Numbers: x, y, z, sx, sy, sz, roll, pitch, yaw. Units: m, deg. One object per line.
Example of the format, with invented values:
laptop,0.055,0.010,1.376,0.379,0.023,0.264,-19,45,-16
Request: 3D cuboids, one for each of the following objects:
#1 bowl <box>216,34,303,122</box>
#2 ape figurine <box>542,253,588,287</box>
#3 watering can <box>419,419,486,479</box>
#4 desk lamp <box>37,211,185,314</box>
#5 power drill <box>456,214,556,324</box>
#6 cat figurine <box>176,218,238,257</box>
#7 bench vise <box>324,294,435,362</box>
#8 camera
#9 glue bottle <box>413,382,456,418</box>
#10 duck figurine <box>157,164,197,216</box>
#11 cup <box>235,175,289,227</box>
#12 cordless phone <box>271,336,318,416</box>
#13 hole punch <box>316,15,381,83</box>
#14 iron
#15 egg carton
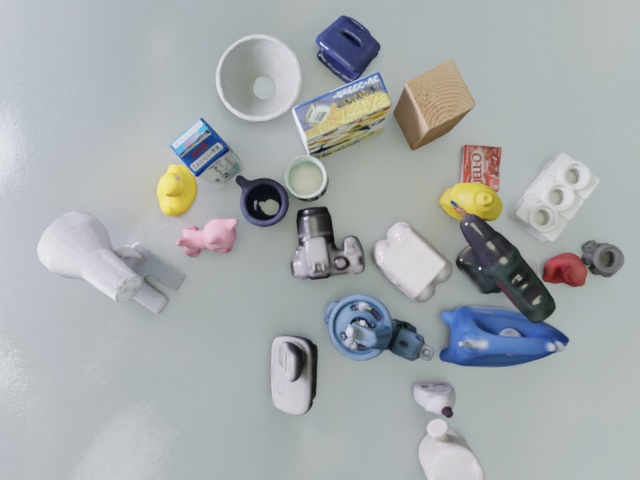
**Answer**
bowl,-0.114,-0.306,1.117,0.167,0.074,0.167,0,89,1
ape figurine,0.476,0.061,1.091,0.078,0.092,0.076,42,90,2
watering can,0.237,0.413,1.038,0.101,0.194,0.173,-43,88,0
desk lamp,-0.375,0.046,1.046,0.203,0.213,0.118,34,90,2
power drill,0.316,0.048,1.036,0.075,0.208,0.229,-43,88,0
cat figurine,-0.211,-0.005,1.092,0.127,0.117,0.067,-9,89,1
bench vise,0.110,0.162,1.032,0.207,0.219,0.121,3,89,1
camera,0.010,0.004,1.096,0.143,0.101,0.137,-7,89,1
glue bottle,0.219,0.297,1.051,0.078,0.173,0.037,0,89,1
duck figurine,-0.285,-0.099,1.111,0.077,0.086,0.105,12,89,2
cup,-0.112,-0.077,1.103,0.118,0.095,0.092,42,90,2
cordless phone,-0.052,0.256,1.050,0.094,0.185,0.148,-2,89,1
hole punch,0.054,-0.377,1.107,0.108,0.091,0.101,39,90,2
iron,0.359,0.189,1.066,0.258,0.141,0.119,2,89,1
egg carton,0.176,0.044,1.108,0.150,0.069,0.107,42,90,2
